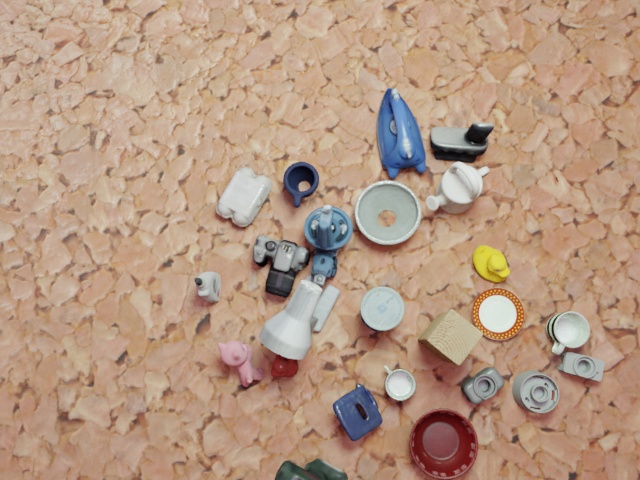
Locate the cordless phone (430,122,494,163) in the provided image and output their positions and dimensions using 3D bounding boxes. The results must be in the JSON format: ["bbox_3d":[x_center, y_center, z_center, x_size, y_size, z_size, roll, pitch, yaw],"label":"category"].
[{"bbox_3d":[0.356,-0.267,1.436,0.147,0.185,0.094,2,80,4],"label":"cordless phone"}]

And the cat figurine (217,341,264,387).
[{"bbox_3d":[-0.196,0.297,1.401,0.067,0.118,0.128,-30,79,-2],"label":"cat figurine"}]

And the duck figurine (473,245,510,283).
[{"bbox_3d":[0.430,0.056,1.424,0.077,0.086,0.104,-39,80,-4],"label":"duck figurine"}]

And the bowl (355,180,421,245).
[{"bbox_3d":[0.171,-0.064,1.466,0.167,0.075,0.167,-1,80,3],"label":"bowl"}]

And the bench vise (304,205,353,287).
[{"bbox_3d":[0.025,0.003,1.389,0.121,0.220,0.207,-8,79,2],"label":"bench vise"}]

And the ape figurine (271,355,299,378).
[{"bbox_3d":[-0.091,0.306,1.407,0.078,0.092,0.076,-42,80,-4],"label":"ape figurine"}]

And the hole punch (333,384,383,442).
[{"bbox_3d":[0.091,0.413,1.377,0.101,0.091,0.108,-31,79,-2],"label":"hole punch"}]

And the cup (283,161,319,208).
[{"bbox_3d":[-0.047,-0.133,1.481,0.091,0.095,0.118,8,80,5],"label":"cup"}]

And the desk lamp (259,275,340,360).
[{"bbox_3d":[-0.046,0.177,1.365,0.118,0.213,0.203,27,82,8],"label":"desk lamp"}]

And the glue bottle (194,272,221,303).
[{"bbox_3d":[-0.281,0.111,1.411,0.037,0.173,0.078,-5,79,3],"label":"glue bottle"}]

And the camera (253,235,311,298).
[{"bbox_3d":[-0.108,0.068,1.446,0.143,0.101,0.137,15,81,6],"label":"camera"}]

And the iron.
[{"bbox_3d":[0.203,-0.298,1.472,0.118,0.141,0.258,-11,79,2],"label":"iron"}]

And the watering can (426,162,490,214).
[{"bbox_3d":[0.342,-0.128,1.407,0.101,0.194,0.173,35,84,9],"label":"watering can"}]

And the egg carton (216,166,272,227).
[{"bbox_3d":[-0.198,-0.113,1.499,0.107,0.069,0.150,27,83,8],"label":"egg carton"}]

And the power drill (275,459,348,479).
[{"bbox_3d":[0.012,0.568,1.295,0.229,0.208,0.076,25,82,8],"label":"power drill"}]
